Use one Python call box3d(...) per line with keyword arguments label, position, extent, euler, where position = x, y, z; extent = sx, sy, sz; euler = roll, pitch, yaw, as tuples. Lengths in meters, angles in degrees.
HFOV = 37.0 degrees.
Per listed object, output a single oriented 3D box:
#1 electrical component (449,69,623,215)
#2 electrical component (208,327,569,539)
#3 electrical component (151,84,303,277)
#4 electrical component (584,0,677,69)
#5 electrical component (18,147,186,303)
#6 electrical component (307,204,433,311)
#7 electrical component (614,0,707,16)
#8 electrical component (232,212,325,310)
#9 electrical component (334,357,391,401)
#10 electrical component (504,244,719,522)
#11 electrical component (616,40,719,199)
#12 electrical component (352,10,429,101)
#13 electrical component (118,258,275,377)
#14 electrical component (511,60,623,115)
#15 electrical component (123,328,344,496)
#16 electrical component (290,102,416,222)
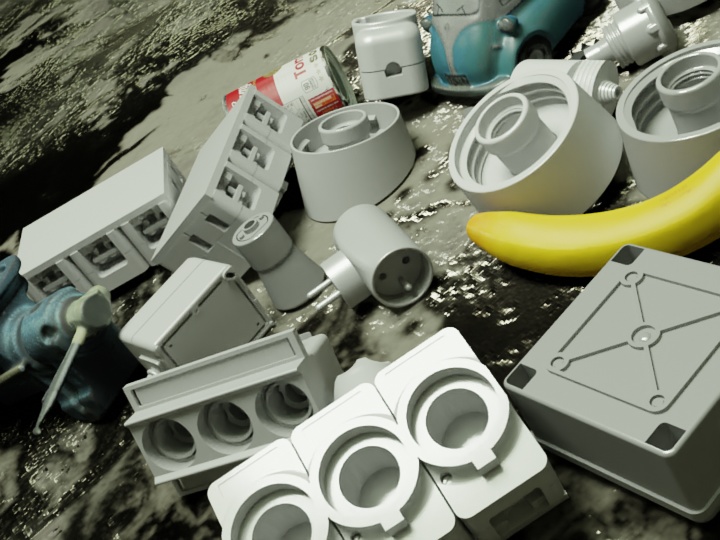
box3d(label="electrical component", position=(0.108, -0.081, 0.699), extent=(0.108, 0.060, 0.108), euler=(-29, 40, 27))
box3d(label="electrical component", position=(0.011, 0.109, 0.529), extent=(0.150, 0.061, 0.089), euler=(-34, 54, 0))
box3d(label="electrical component", position=(-0.100, -0.064, 0.863), extent=(0.089, 0.062, 0.150), euler=(-44, 22, 37))
box3d(label="electrical component", position=(0.193, -0.166, 0.774), extent=(0.062, 0.048, 0.048), euler=(-27, 32, 22))
box3d(label="electrical component", position=(-0.216, -0.028, 0.933), extent=(0.150, 0.061, 0.089), euler=(-29, 33, 8))
box3d(label="electrical component", position=(0.000, 0.000, 0.724), extent=(0.079, 0.044, 0.077), euler=(-36, 32, -3))
box3d(label="electrical component", position=(0.235, -0.233, 0.808), extent=(0.108, 0.060, 0.108), euler=(-23, 34, 17))
box3d(label="electrical component", position=(-0.061, -0.009, 0.767), extent=(0.044, 0.065, 0.044), euler=(-26, 30, 17))
box3d(label="electrical component", position=(0.011, 0.082, 0.609), extent=(0.043, 0.043, 0.062), euler=(-32, 34, 4))
box3d(label="electrical component", position=(0.146, 0.050, 0.519), extent=(0.108, 0.056, 0.109), euler=(-45, 34, -18))
box3d(label="electrical component", position=(0.209, -0.096, 0.653), extent=(0.108, 0.060, 0.108), euler=(-23, 34, 17))
box3d(label="electrical component", position=(0.025, -0.183, 0.901), extent=(0.054, 0.059, 0.095), euler=(-10, 20, 3))
box3d(label="electrical component", position=(-0.121, 0.045, 0.754), extent=(0.061, 0.061, 0.096), euler=(11, 53, 48))
box3d(label="electrical component", position=(0.149, -0.126, 0.759), extent=(0.081, 0.043, 0.043), euler=(14, 55, 49))
box3d(label="electrical component", position=(-0.072, 0.083, 0.658), extent=(0.121, 0.078, 0.063), euler=(-19, 13, 21))
box3d(label="electrical component", position=(-0.006, -0.089, 0.851), extent=(0.099, 0.064, 0.099), euler=(-14, 28, 8))
